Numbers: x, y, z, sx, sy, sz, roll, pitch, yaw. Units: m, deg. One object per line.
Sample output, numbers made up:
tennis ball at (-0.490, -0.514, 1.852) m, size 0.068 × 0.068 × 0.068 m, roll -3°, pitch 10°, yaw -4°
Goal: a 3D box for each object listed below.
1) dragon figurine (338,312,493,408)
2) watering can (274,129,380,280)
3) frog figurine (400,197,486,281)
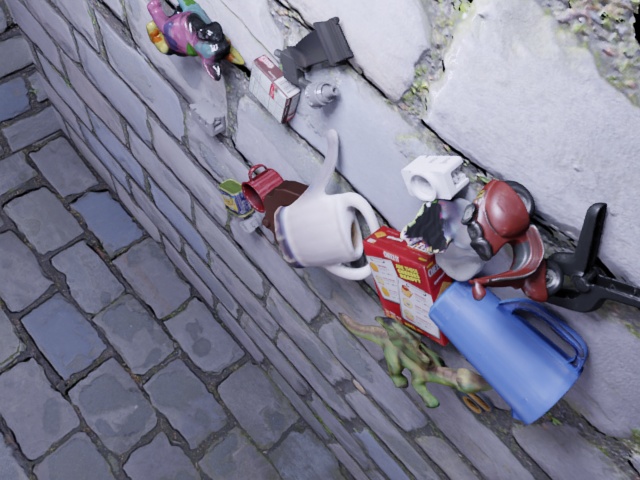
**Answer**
dragon figurine at (0.177, 0.224, 1.118) m, size 0.414 × 0.124 × 0.237 m, roll 28°, pitch 155°, yaw 29°
watering can at (0.003, -0.054, 1.083) m, size 0.223 × 0.106 × 0.342 m, roll -11°, pitch 117°, yaw 22°
frog figurine at (0.229, 0.000, 0.844) m, size 0.158 × 0.124 × 0.136 m, roll 24°, pitch 160°, yaw -31°
